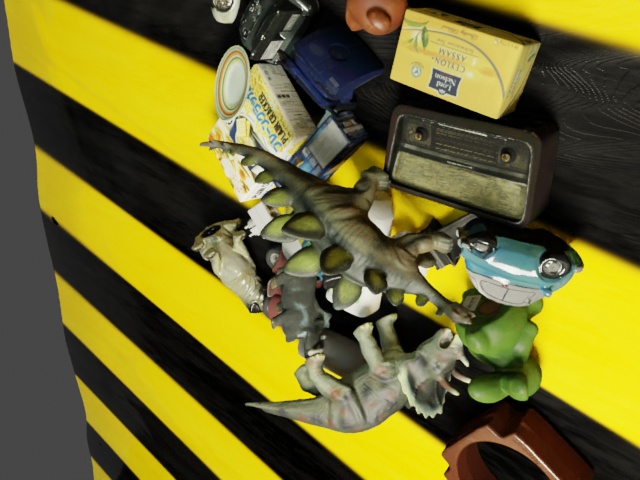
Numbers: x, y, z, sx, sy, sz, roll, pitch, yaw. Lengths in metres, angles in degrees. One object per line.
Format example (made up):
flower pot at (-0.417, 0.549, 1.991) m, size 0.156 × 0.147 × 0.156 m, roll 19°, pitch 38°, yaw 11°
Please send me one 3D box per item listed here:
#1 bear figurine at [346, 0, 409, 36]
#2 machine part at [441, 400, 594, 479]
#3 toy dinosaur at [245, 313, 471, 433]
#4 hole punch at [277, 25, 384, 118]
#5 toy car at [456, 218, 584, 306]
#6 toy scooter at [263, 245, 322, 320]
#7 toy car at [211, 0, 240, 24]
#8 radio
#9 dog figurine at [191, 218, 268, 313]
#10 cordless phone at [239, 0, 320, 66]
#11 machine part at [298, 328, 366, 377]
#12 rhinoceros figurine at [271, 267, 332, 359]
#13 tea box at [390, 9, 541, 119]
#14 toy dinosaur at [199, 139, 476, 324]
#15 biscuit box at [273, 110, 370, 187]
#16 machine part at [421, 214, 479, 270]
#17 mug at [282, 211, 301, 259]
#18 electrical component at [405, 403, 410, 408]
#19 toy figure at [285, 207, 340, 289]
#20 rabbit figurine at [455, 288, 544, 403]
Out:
bear figurine at (0.041, -0.358, 0.762) m, size 0.132 × 0.120 × 0.195 m, roll -27°, pitch 96°, yaw 49°
machine part at (0.320, 0.381, 0.880) m, size 0.201 × 0.087 × 0.201 m, roll 48°, pitch 133°, yaw 16°
toy dinosaur at (0.075, 0.260, 0.930) m, size 0.405 × 0.131 × 0.192 m, roll -35°, pitch 71°, yaw 15°
hole punch at (0.021, -0.265, 0.827) m, size 0.142 × 0.116 × 0.092 m, roll 53°, pitch 127°, yaw 9°
toy car at (0.258, 0.037, 0.722) m, size 0.162 × 0.109 × 0.102 m, roll 11°, pitch 111°, yaw 5°
toy scooter at (-0.052, 0.107, 1.095) m, size 0.135 × 0.075 × 0.183 m, roll 18°, pitch 116°, yaw 34°
toy car at (-0.154, -0.474, 0.911) m, size 0.074 × 0.056 × 0.201 m, roll -116°, pitch 34°, yaw -46°
radio at (0.206, -0.115, 0.754) m, size 0.230 × 0.073 × 0.131 m, roll 22°, pitch 123°, yaw 33°
dog figurine at (-0.186, 0.063, 1.188) m, size 0.190 × 0.121 × 0.172 m, roll 65°, pitch 175°, yaw -29°
cordless phone at (-0.093, -0.404, 0.899) m, size 0.146 × 0.089 × 0.184 m, roll -42°, pitch 69°, yaw 47°
machine part at (0.042, 0.228, 1.064) m, size 0.244 × 0.079 × 0.079 m, roll 20°, pitch 122°, yaw 36°
rhinoceros figurine at (-0.034, 0.132, 1.013) m, size 0.112 × 0.073 × 0.190 m, roll -5°, pitch 104°, yaw 6°
tea box at (0.188, -0.239, 0.716) m, size 0.170 × 0.068 × 0.098 m, roll 29°, pitch 126°, yaw 28°
toy dinosaur at (0.024, -0.027, 0.786) m, size 0.472 × 0.198 × 0.105 m, roll 41°, pitch 143°, yaw 20°
biscuit box at (-0.003, -0.138, 0.939) m, size 0.059 × 0.063 × 0.202 m, roll 55°, pitch 136°, yaw 6°
machine part at (0.213, -0.008, 0.826) m, size 0.139 × 0.039 × 0.084 m, roll -33°, pitch 81°, yaw 47°
mug at (-0.040, -0.009, 1.025) m, size 0.110 × 0.081 × 0.107 m, roll 48°, pitch 140°, yaw 19°
electrical component at (0.165, 0.287, 1.019) m, size 0.063 × 0.021 × 0.094 m, roll 49°, pitch 133°, yaw 13°
toy figure at (-0.001, -0.005, 0.914) m, size 0.082 × 0.089 × 0.180 m, roll -49°, pitch 48°, yaw 48°
rabbit figurine at (0.280, 0.168, 0.787) m, size 0.121 × 0.159 × 0.170 m, roll -20°, pitch 111°, yaw 35°
